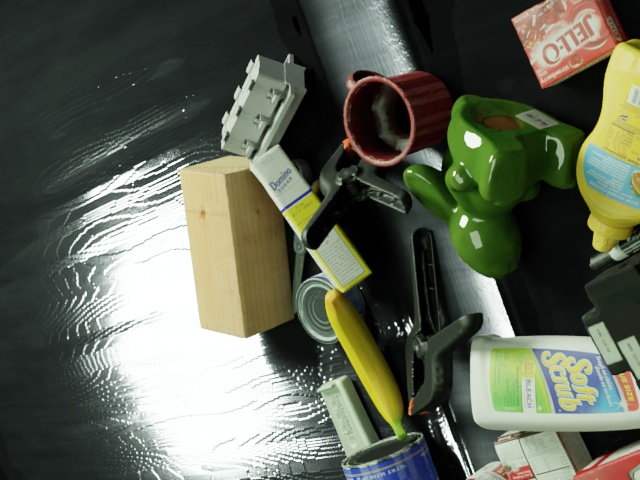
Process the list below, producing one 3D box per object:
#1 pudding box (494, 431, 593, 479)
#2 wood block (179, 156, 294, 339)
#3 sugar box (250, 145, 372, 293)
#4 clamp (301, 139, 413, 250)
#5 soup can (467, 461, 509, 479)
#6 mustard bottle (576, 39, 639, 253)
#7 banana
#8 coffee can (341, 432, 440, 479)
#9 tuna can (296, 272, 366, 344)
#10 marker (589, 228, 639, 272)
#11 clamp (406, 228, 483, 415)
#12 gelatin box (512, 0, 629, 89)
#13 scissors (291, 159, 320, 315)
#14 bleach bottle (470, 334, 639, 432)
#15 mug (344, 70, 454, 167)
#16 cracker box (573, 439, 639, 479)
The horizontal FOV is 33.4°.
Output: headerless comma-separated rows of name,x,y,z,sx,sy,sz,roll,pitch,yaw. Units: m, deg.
pudding box,0.245,0.247,1.118,0.090,0.039,0.113,-29,86,44
wood block,-0.102,0.007,1.327,0.091,0.090,0.206,9,111,43
sugar box,-0.012,-0.024,1.205,0.176,0.048,0.093,56,177,-3
clamp,0.028,-0.052,1.135,0.171,0.120,0.039,-105,-7,-62
soup can,0.175,0.289,1.153,0.069,0.102,0.068,17,116,39
mustard bottle,0.281,-0.074,0.952,0.096,0.058,0.192,30,123,29
banana,0.055,0.135,1.231,0.198,0.037,0.070,61,173,-14
coffee can,0.096,0.307,1.235,0.103,0.102,0.140,-21,89,46
tuna can,0.012,0.081,1.284,0.086,0.033,0.086,17,116,39
marker,0.298,-0.001,0.991,0.121,0.020,0.020,-39,77,44
clamp,0.125,0.113,1.149,0.165,0.036,0.210,-119,29,-58
gelatin box,0.229,-0.191,0.980,0.089,0.030,0.073,-27,86,46
scissors,-0.008,0.002,1.287,0.096,0.016,0.202,8,110,42
bleach bottle,0.268,0.133,1.032,0.251,0.068,0.102,-10,72,40
mug,0.077,-0.137,1.108,0.117,0.081,0.093,44,130,24
cracker box,0.365,0.246,0.979,0.214,0.071,0.164,-38,78,43
